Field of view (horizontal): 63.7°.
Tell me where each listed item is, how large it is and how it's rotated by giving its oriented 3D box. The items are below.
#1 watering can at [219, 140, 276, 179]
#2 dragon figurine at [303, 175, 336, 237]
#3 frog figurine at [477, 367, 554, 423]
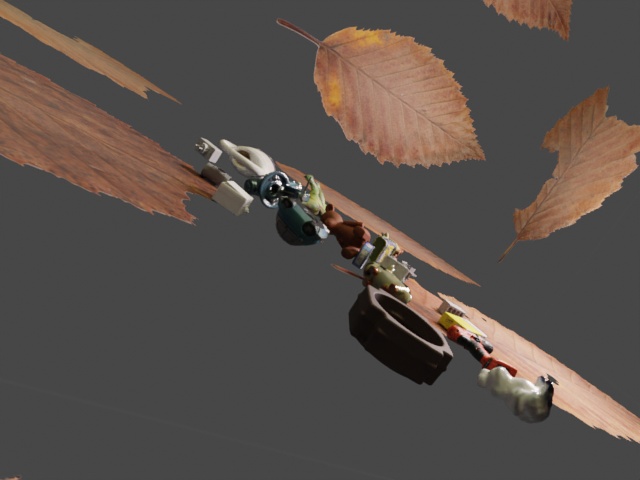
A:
[{"bbox_3d":[-0.215,-0.255,1.876,0.348,0.103,0.225,36,10,4],"label":"watering can"},{"bbox_3d":[0.006,-0.097,1.927,0.247,0.121,0.405,60,12,27],"label":"dragon figurine"},{"bbox_3d":[0.453,0.363,1.209,0.159,0.121,0.139,-1,13,12],"label":"frog figurine"}]
